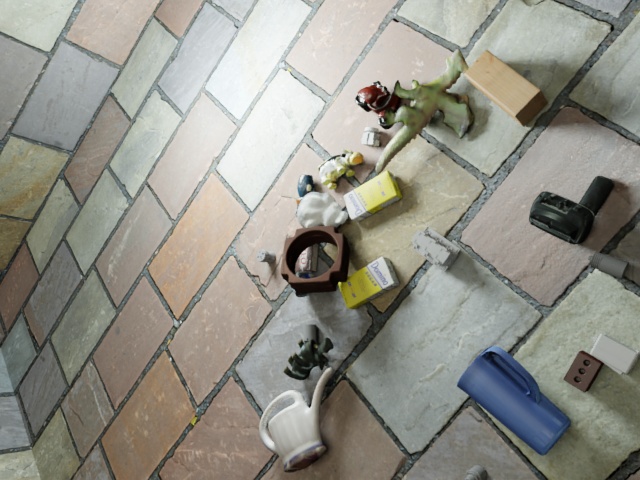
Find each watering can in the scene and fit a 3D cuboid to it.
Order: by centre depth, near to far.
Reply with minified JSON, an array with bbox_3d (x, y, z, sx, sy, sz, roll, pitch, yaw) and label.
[{"bbox_3d":[-0.051,0.556,1.563,0.343,0.228,0.103,-41,-30,22],"label":"watering can"}]

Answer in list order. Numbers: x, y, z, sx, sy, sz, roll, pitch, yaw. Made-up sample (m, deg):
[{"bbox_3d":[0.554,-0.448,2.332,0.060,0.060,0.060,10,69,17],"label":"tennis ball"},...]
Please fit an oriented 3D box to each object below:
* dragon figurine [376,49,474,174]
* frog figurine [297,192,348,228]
[{"bbox_3d":[0.329,-0.367,1.526,0.244,0.410,0.121,18,1,30],"label":"dragon figurine"},{"bbox_3d":[0.005,-0.084,1.677,0.161,0.138,0.120,30,-12,48],"label":"frog figurine"}]
